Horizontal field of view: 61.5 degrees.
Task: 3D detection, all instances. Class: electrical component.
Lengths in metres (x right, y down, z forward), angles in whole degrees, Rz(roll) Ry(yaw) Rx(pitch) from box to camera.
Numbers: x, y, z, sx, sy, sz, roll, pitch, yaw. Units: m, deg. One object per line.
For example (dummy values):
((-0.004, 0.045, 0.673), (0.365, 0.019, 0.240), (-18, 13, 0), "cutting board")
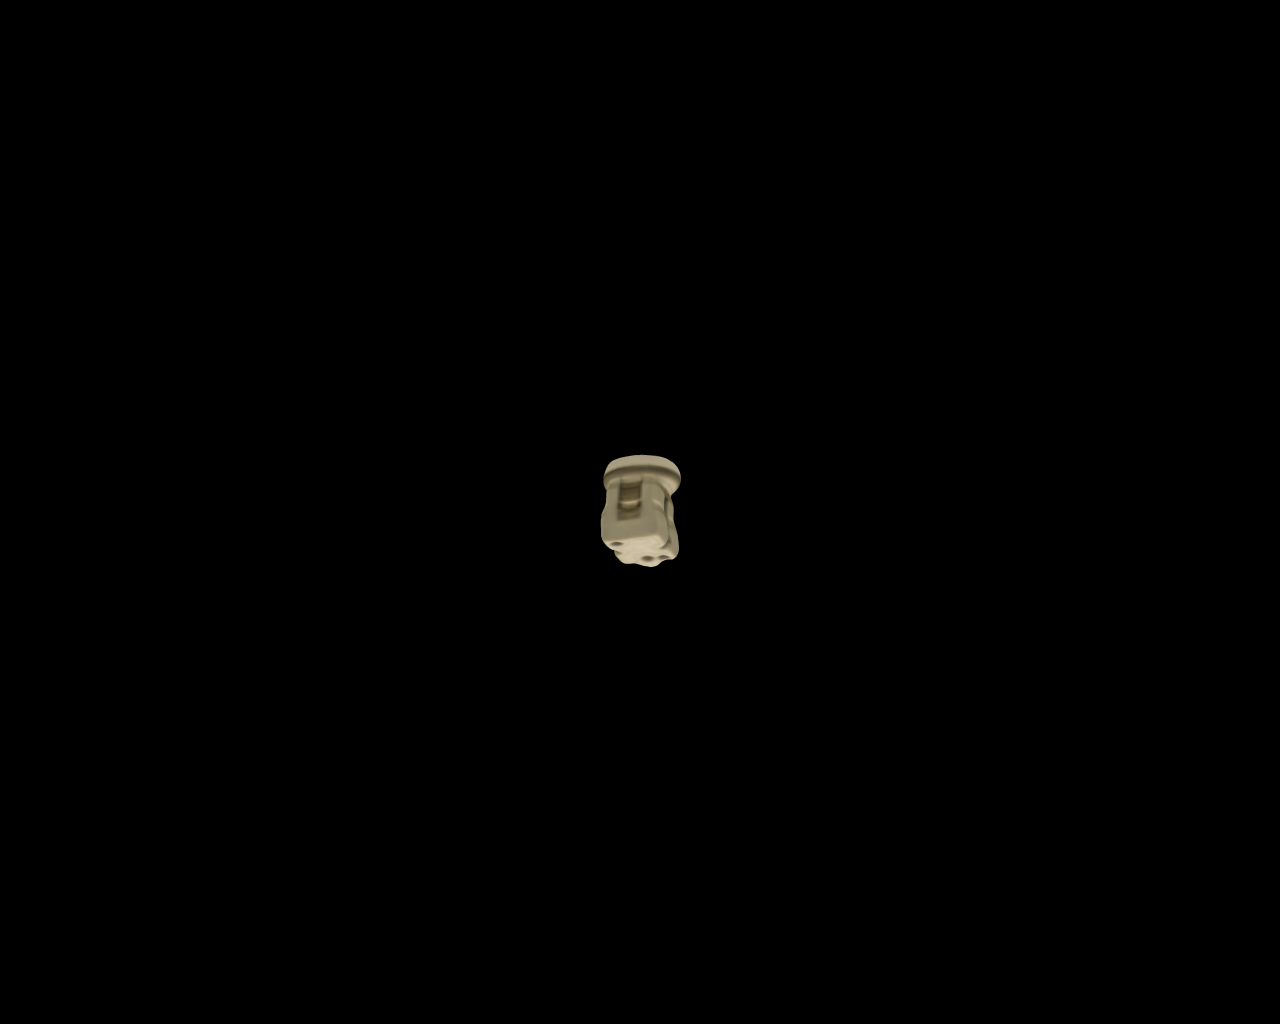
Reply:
((0.001, -0.003, 0.650), (0.048, 0.055, 0.066), (-6, -23, 14), "electrical component")
